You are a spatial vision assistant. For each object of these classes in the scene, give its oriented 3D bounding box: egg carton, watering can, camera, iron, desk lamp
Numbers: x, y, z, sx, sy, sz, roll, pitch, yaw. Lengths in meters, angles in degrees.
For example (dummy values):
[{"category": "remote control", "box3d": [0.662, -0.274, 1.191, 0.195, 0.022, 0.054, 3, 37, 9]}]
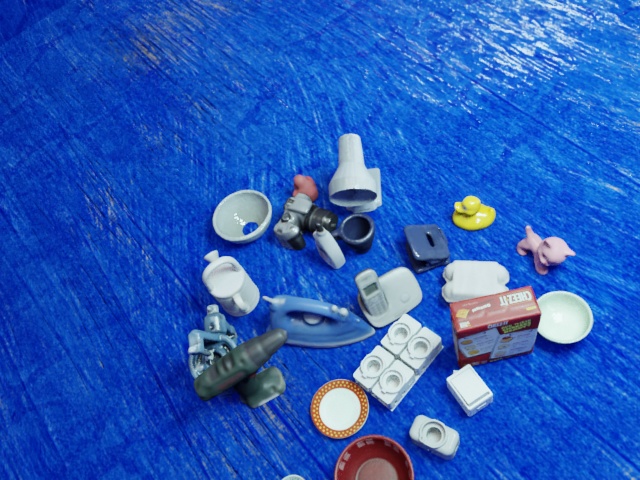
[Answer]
[{"category": "egg carton", "box3d": [0.358, 0.101, 1.322, 0.150, 0.069, 0.107, 1, 59, 16]}, {"category": "watering can", "box3d": [-0.231, 0.100, 1.407, 0.172, 0.194, 0.101, 27, 69, 28]}, {"category": "camera", "box3d": [-0.033, -0.049, 1.504, 0.136, 0.101, 0.143, 18, 65, 24]}, {"category": "iron", "box3d": [-0.007, 0.174, 1.332, 0.257, 0.142, 0.118, 3, 59, 17]}, {"category": "desk lamp", "box3d": [0.091, -0.156, 1.470, 0.117, 0.214, 0.203, -7, 57, 11]}]

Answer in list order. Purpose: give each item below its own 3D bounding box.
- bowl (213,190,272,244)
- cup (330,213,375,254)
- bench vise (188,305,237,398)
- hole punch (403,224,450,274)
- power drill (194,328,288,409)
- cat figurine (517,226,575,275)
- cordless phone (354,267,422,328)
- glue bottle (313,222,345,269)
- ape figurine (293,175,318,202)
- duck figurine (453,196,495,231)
[{"category": "bowl", "box3d": [-0.204, -0.051, 1.568, 0.167, 0.075, 0.167, -7, 57, 11]}, {"category": "cup", "box3d": [0.087, -0.004, 1.447, 0.117, 0.095, 0.091, -13, 56, 7]}, {"category": "bench vise", "box3d": [-0.261, 0.239, 1.312, 0.121, 0.220, 0.207, -29, 56, -4]}, {"category": "hole punch", "box3d": [0.260, 0.010, 1.393, 0.101, 0.091, 0.108, -19, 55, 3]}, {"category": "power drill", "box3d": [-0.150, 0.290, 1.257, 0.229, 0.209, 0.075, -29, 55, -4]}, {"category": "cat figurine", "box3d": [0.512, 0.017, 1.304, 0.067, 0.118, 0.127, -34, 56, -7]}, {"category": "cordless phone", "box3d": [0.150, 0.107, 1.304, 0.147, 0.185, 0.094, -33, 56, -7]}, {"category": "glue bottle", "box3d": [0.013, 0.005, 1.414, 0.037, 0.173, 0.078, -44, 58, -13]}, {"category": "ape figurine", "box3d": [-0.046, -0.147, 1.575, 0.078, 0.092, 0.076, -39, 57, -10]}, {"category": "duck figurine", "box3d": [0.380, -0.074, 1.417, 0.104, 0.086, 0.077, 1, 59, 16]}]
